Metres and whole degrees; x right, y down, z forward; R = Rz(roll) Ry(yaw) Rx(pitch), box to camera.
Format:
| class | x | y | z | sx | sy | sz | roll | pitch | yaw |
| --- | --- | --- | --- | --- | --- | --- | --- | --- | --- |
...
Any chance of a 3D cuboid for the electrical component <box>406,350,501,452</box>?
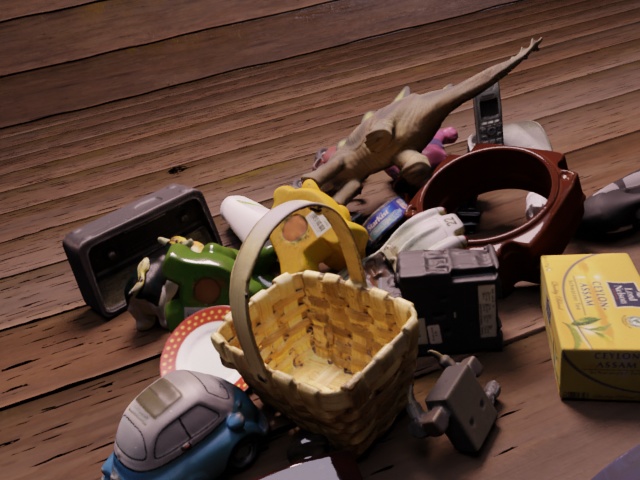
| class | x | y | z | sx | sy | sz | roll | pitch | yaw |
| --- | --- | --- | --- | --- | --- | --- | --- | --- | --- |
| electrical component | 0.125 | 0.151 | 0.507 | 0.045 | 0.078 | 0.102 | -22 | 18 | 47 |

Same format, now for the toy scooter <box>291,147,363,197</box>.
| class | x | y | z | sx | sy | sz | roll | pitch | yaw |
| --- | --- | --- | --- | --- | --- | --- | --- | --- | --- |
| toy scooter | 0.037 | -0.126 | 1.049 | 0.135 | 0.075 | 0.184 | 4 | 35 | 28 |

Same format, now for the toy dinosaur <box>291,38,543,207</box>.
| class | x | y | z | sx | sy | sz | roll | pitch | yaw |
| --- | --- | --- | --- | --- | --- | --- | --- | --- | --- |
| toy dinosaur | 0.122 | -0.169 | 0.847 | 0.472 | 0.105 | 0.199 | -22 | 28 | 31 |

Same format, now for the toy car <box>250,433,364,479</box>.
| class | x | y | z | sx | sy | sz | roll | pitch | yaw |
| --- | --- | --- | --- | --- | --- | --- | --- | --- | --- |
| toy car | -0.060 | 0.232 | 0.443 | 0.202 | 0.053 | 0.089 | -17 | 43 | -12 |

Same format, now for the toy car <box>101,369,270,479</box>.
| class | x | y | z | sx | sy | sz | roll | pitch | yaw |
| --- | --- | --- | --- | --- | --- | --- | --- | --- | --- |
| toy car | -0.137 | 0.180 | 0.519 | 0.162 | 0.102 | 0.109 | -28 | 31 | -32 |

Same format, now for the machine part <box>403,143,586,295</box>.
| class | x | y | z | sx | sy | sz | roll | pitch | yaw |
| --- | --- | --- | --- | --- | --- | --- | --- | --- | --- |
| machine part | 0.233 | -0.038 | 0.733 | 0.201 | 0.087 | 0.201 | 19 | 63 | 44 |

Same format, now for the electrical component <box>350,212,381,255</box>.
| class | x | y | z | sx | sy | sz | roll | pitch | yaw |
| --- | --- | --- | --- | --- | --- | --- | --- | --- | --- |
| electrical component | 0.037 | -0.010 | 0.862 | 0.119 | 0.047 | 0.075 | 16 | 39 | 44 |

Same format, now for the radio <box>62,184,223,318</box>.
| class | x | y | z | sx | sy | sz | roll | pitch | yaw |
| --- | --- | --- | --- | --- | --- | --- | --- | --- | --- |
| radio | -0.278 | 0.008 | 0.859 | 0.073 | 0.130 | 0.229 | 15 | 38 | 43 |

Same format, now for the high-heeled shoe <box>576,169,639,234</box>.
| class | x | y | z | sx | sy | sz | roll | pitch | yaw |
| --- | --- | --- | --- | --- | --- | --- | --- | --- | --- |
| high-heeled shoe | 0.468 | -0.062 | 0.802 | 0.249 | 0.086 | 0.145 | -16 | -9 | -47 |

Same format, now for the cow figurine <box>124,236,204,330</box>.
| class | x | y | z | sx | sy | sz | roll | pitch | yaw |
| --- | --- | --- | --- | --- | --- | --- | --- | --- | --- |
| cow figurine | -0.227 | 0.043 | 0.792 | 0.068 | 0.098 | 0.167 | -3 | 41 | 18 |

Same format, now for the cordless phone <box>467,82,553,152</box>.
| class | x | y | z | sx | sy | sz | roll | pitch | yaw |
| --- | --- | --- | --- | --- | --- | --- | --- | --- | --- |
| cordless phone | 0.336 | -0.206 | 0.965 | 0.147 | 0.184 | 0.089 | -14 | 23 | -4 |

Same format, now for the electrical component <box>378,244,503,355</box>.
| class | x | y | z | sx | sy | sz | roll | pitch | yaw |
| --- | --- | --- | --- | --- | --- | --- | --- | --- | --- |
| electrical component | 0.134 | 0.069 | 0.606 | 0.134 | 0.114 | 0.058 | -4 | 27 | 10 |

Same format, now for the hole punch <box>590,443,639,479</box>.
| class | x | y | z | sx | sy | sz | roll | pitch | yaw |
| --- | --- | --- | --- | --- | --- | --- | --- | --- | --- |
| hole punch | 0.247 | 0.196 | 0.358 | 0.116 | 0.092 | 0.142 | -18 | 32 | -4 |

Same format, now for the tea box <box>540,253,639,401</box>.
| class | x | y | z | sx | sy | sz | roll | pitch | yaw |
| --- | --- | --- | --- | --- | --- | --- | --- | --- | --- |
| tea box | 0.291 | 0.084 | 0.566 | 0.098 | 0.068 | 0.170 | -4 | 28 | 15 |

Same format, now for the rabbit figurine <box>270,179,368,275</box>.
| class | x | y | z | sx | sy | sz | roll | pitch | yaw |
| --- | --- | --- | --- | --- | --- | --- | --- | --- | --- |
| rabbit figurine | -0.002 | -0.002 | 0.754 | 0.122 | 0.173 | 0.162 | -49 | 57 | 10 |

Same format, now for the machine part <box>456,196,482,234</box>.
| class | x | y | z | sx | sy | sz | roll | pitch | yaw |
| --- | --- | --- | --- | --- | --- | --- | --- | --- | --- |
| machine part | 0.242 | -0.068 | 0.872 | 0.039 | 0.084 | 0.139 | 20 | 47 | 3 |

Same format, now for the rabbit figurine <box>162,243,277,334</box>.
| class | x | y | z | sx | sy | sz | roll | pitch | yaw |
| --- | --- | --- | --- | --- | --- | --- | --- | --- | --- |
| rabbit figurine | -0.132 | 0.046 | 0.759 | 0.159 | 0.121 | 0.170 | -8 | 13 | 1 |

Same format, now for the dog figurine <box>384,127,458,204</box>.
| class | x | y | z | sx | sy | sz | roll | pitch | yaw |
| --- | --- | --- | --- | --- | --- | --- | --- | --- | --- |
| dog figurine | 0.162 | -0.115 | 0.950 | 0.192 | 0.108 | 0.219 | 8 | 36 | 32 |

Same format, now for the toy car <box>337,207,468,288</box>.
| class | x | y | z | sx | sy | sz | roll | pitch | yaw |
| --- | --- | --- | --- | --- | --- | --- | --- | --- | --- |
| toy car | 0.091 | 0.036 | 0.670 | 0.202 | 0.056 | 0.074 | -38 | 46 | 14 |
